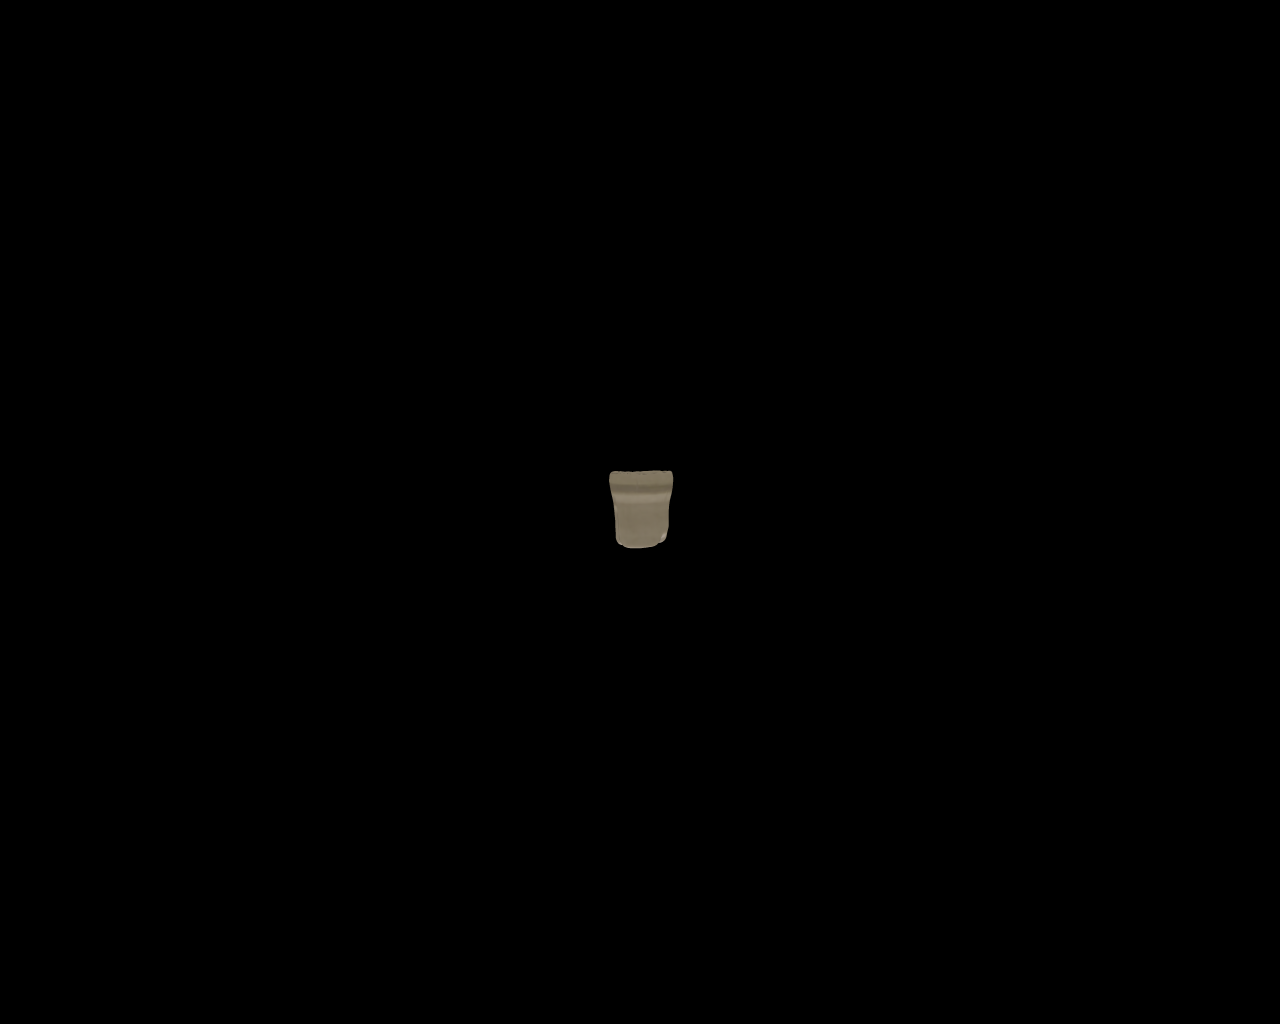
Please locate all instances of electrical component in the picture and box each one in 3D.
[{"bbox_3d":[0.001,-0.003,0.650,0.040,0.046,0.040,0,5,0],"label":"electrical component"}]
